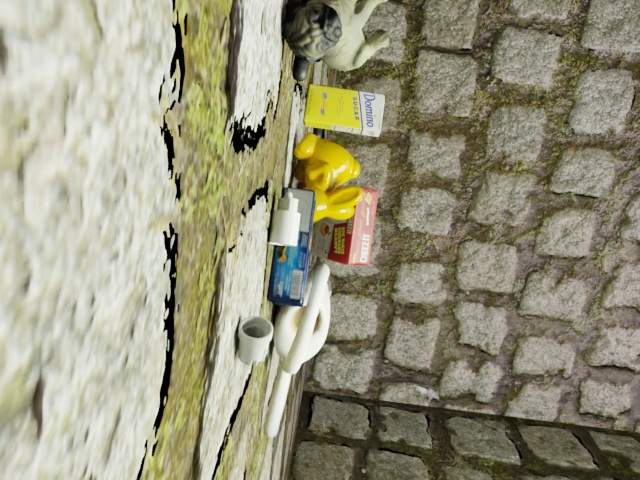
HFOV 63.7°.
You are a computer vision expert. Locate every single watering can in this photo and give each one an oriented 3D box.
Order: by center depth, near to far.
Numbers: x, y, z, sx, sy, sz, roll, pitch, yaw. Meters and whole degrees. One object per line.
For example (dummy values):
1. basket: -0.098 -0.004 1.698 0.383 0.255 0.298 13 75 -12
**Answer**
1. watering can: -0.048 0.191 1.018 0.227 0.104 0.343 -85 -166 -73

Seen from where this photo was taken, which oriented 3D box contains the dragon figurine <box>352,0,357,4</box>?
1. dragon figurine: 0.064 -0.702 1.305 0.247 0.122 0.404 -67 147 -66
